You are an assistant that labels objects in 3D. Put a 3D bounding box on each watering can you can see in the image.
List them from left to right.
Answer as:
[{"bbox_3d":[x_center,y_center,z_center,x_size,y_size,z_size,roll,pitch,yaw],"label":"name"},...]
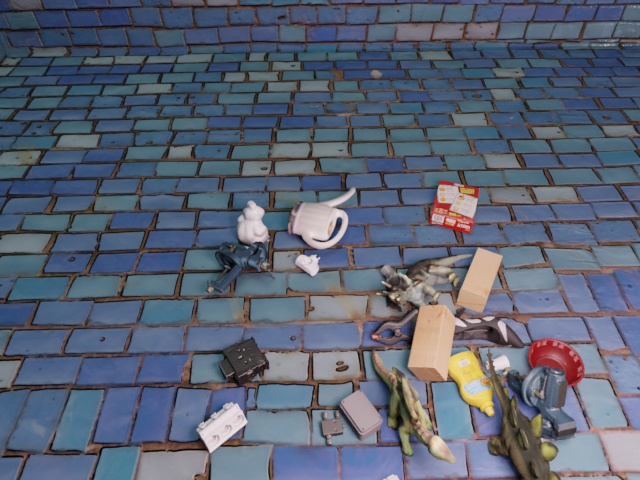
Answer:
[{"bbox_3d":[0.006,-0.100,1.996,0.225,0.101,0.356,12,47,12],"label":"watering can"}]

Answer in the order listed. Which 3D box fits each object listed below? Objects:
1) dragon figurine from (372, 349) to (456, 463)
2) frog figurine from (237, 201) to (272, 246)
[{"bbox_3d":[0.231,0.422,1.395,0.123,0.237,0.418,-22,51,-13],"label":"dragon figurine"},{"bbox_3d":[-0.252,-0.058,1.917,0.124,0.155,0.139,-31,53,-25],"label":"frog figurine"}]
